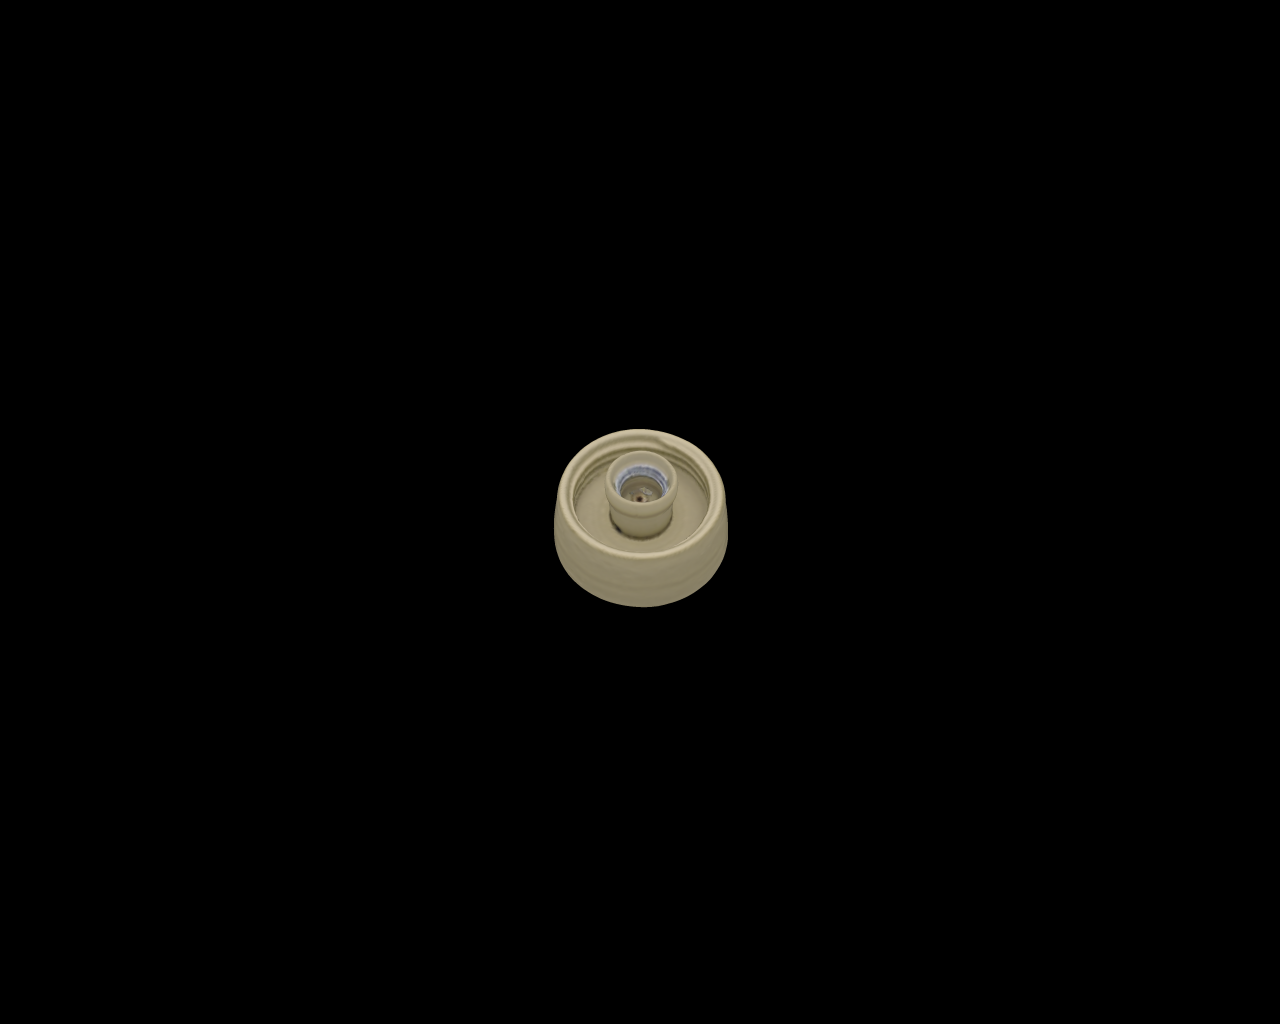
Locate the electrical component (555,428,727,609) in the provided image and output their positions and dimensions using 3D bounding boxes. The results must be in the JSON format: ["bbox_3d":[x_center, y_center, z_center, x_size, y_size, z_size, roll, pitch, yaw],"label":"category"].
[{"bbox_3d":[0.001,-0.003,0.650,0.108,0.108,0.060,0,-37,0],"label":"electrical component"}]
